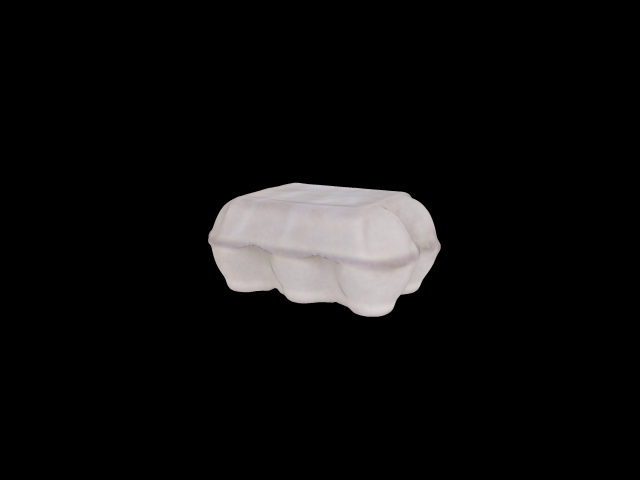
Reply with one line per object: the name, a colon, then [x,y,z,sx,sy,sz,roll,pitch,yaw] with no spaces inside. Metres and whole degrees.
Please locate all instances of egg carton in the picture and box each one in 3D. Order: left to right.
egg carton: [0.004,0.001,0.400,0.149,0.069,0.107,7,15,27]
